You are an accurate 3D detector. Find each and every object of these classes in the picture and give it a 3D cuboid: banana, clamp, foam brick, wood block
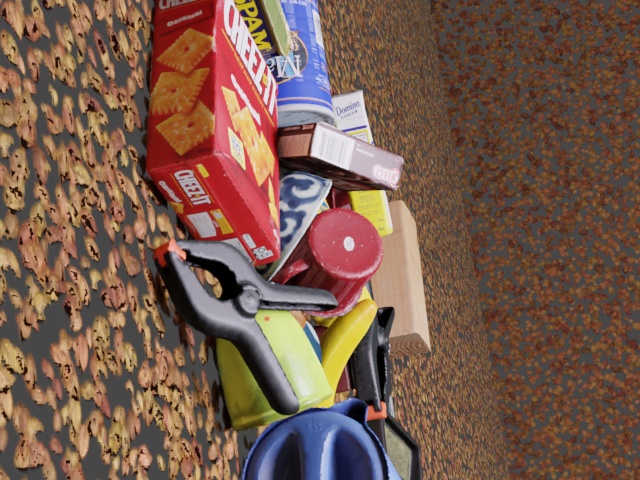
[{"bbox_3d":[0.014,0.153,1.130,0.037,0.069,0.198,-119,-146,-70],"label":"banana"},{"bbox_3d":[-0.063,0.063,0.862,0.171,0.039,0.120,28,50,-24],"label":"clamp"},{"bbox_3d":[0.008,0.134,1.203,0.053,0.051,0.078,9,70,-76],"label":"foam brick"},{"bbox_3d":[0.097,0.059,1.536,0.090,0.091,0.206,52,30,-60],"label":"wood block"},{"bbox_3d":[0.063,0.119,1.245,0.164,0.036,0.210,57,26,-53],"label":"clamp"}]

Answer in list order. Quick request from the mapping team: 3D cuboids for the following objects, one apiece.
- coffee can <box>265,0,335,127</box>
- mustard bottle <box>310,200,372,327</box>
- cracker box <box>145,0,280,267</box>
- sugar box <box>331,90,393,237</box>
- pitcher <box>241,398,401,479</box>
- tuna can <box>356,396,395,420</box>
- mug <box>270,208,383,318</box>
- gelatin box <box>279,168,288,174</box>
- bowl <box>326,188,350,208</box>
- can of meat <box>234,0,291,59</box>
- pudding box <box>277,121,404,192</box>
[{"bbox_3d":[-0.044,-0.185,1.141,0.102,0.103,0.140,35,45,-70],"label":"coffee can"},{"bbox_3d":[-0.007,0.001,1.177,0.096,0.058,0.192,15,46,-57],"label":"mustard bottle"},{"bbox_3d":[-0.089,-0.104,0.959,0.164,0.072,0.213,61,21,-52],"label":"cracker box"},{"bbox_3d":[0.048,-0.092,1.297,0.093,0.048,0.176,-83,158,-82],"label":"sugar box"},{"bbox_3d":[0.017,0.261,1.018,0.242,0.149,0.145,58,9,-62],"label":"pitcher"},{"bbox_3d":[0.075,0.234,1.428,0.086,0.034,0.086,-11,90,-76],"label":"tuna can"},{"bbox_3d":[0.003,0.023,1.065,0.093,0.117,0.082,63,-29,18],"label":"mug"},{"bbox_3d":[-0.037,-0.081,1.148,0.089,0.073,0.030,-55,132,-72],"label":"gelatin box"},{"bbox_3d":[0.016,-0.004,1.334,0.162,0.055,0.162,-11,90,-76],"label":"bowl"},{"bbox_3d":[-0.084,-0.221,1.045,0.057,0.084,0.102,-83,157,-52],"label":"can of meat"},{"bbox_3d":[0.012,-0.080,1.058,0.113,0.090,0.039,22,78,-34],"label":"pudding box"}]
